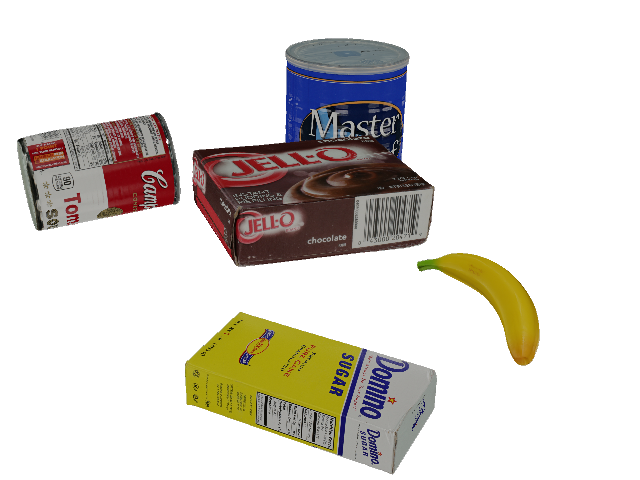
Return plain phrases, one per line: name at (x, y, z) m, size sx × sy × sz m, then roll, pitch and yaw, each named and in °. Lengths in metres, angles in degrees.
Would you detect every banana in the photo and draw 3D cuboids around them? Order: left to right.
banana at (0.180, 0.061, 1.115) m, size 0.069 × 0.037 × 0.198 m, roll -35°, pitch 38°, yaw -8°

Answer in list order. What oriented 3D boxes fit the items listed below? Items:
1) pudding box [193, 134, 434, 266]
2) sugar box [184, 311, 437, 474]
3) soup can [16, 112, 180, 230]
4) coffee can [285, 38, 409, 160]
pudding box at (-0.007, -0.025, 0.590) m, size 0.113 × 0.039 × 0.090 m, roll -5°, pitch 26°, yaw -20°
sugar box at (-0.007, 0.113, 0.825) m, size 0.176 × 0.048 × 0.093 m, roll 12°, pitch 29°, yaw 21°
soup can at (-0.158, -0.049, 0.760) m, size 0.102 × 0.068 × 0.069 m, roll -13°, pitch 4°, yaw -18°
coffee can at (0.020, -0.092, 0.909) m, size 0.103 × 0.140 × 0.103 m, roll 1°, pitch 23°, yaw -1°
